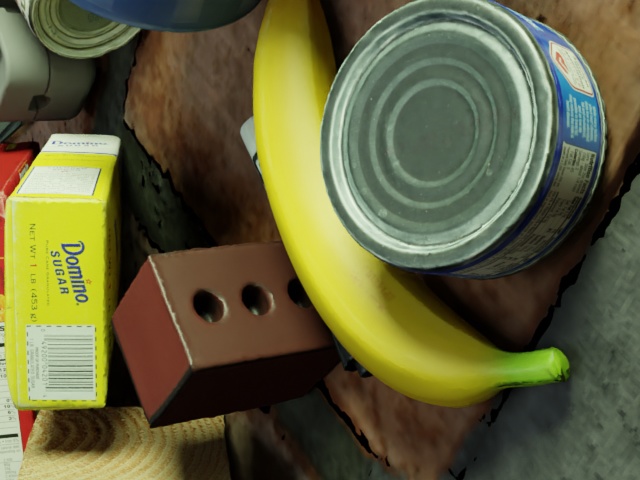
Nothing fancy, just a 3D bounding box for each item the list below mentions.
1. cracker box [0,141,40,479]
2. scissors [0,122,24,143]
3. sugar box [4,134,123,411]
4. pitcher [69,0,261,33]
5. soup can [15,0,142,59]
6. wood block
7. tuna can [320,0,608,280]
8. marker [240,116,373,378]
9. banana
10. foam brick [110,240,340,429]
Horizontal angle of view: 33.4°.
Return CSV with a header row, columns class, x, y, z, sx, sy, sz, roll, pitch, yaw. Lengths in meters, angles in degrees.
class,x,y,z,sx,sy,sz,roll,pitch,yaw
cracker box,-0.186,0.064,0.596,0.164,0.072,0.214,-124,30,-74
scissors,-0.250,-0.048,0.782,0.202,0.016,0.096,11,106,54
sugar box,-0.118,0.006,0.516,0.176,0.048,0.093,-112,25,-74
pitcher,-0.030,-0.186,0.352,0.149,0.145,0.243,-72,6,-47
soup can,-0.134,-0.151,0.555,0.102,0.068,0.069,57,137,33
wood block,-0.092,0.191,0.503,0.090,0.090,0.206,-119,32,-75
tuna can,0.042,-0.031,0.329,0.086,0.033,0.086,-4,83,39
marker,-0.003,0.001,0.431,0.020,0.020,0.121,-52,54,45
banana,0.015,-0.011,0.394,0.070,0.037,0.198,-41,61,18
foam brick,-0.036,0.037,0.434,0.051,0.078,0.053,-52,55,44
